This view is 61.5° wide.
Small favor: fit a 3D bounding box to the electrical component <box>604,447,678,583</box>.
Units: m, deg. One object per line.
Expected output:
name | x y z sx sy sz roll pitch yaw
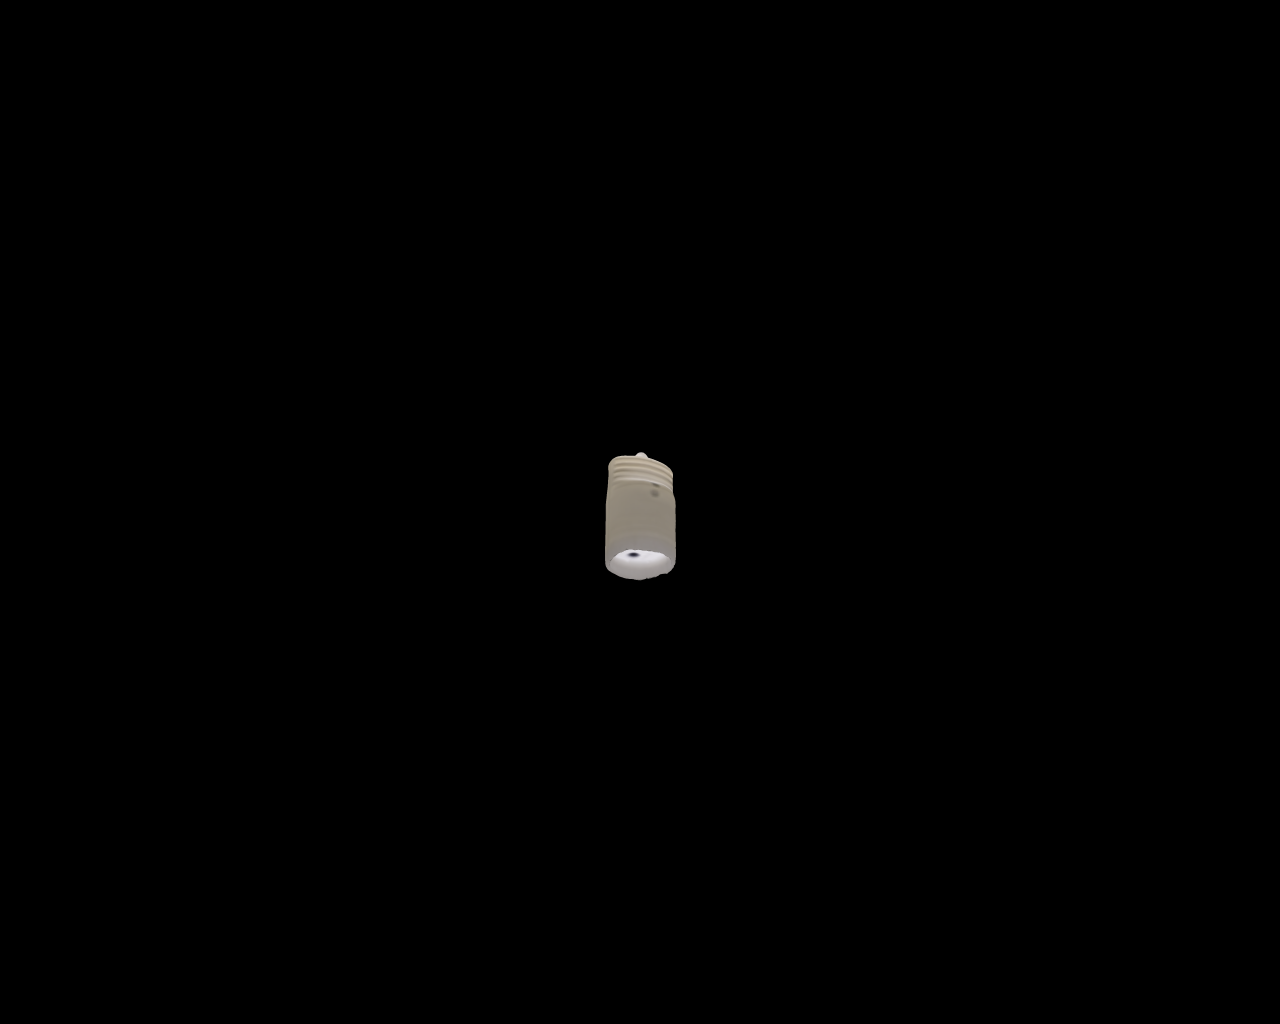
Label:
electrical component | 0.001 -0.003 0.650 0.043 0.081 0.043 0 -29 0
